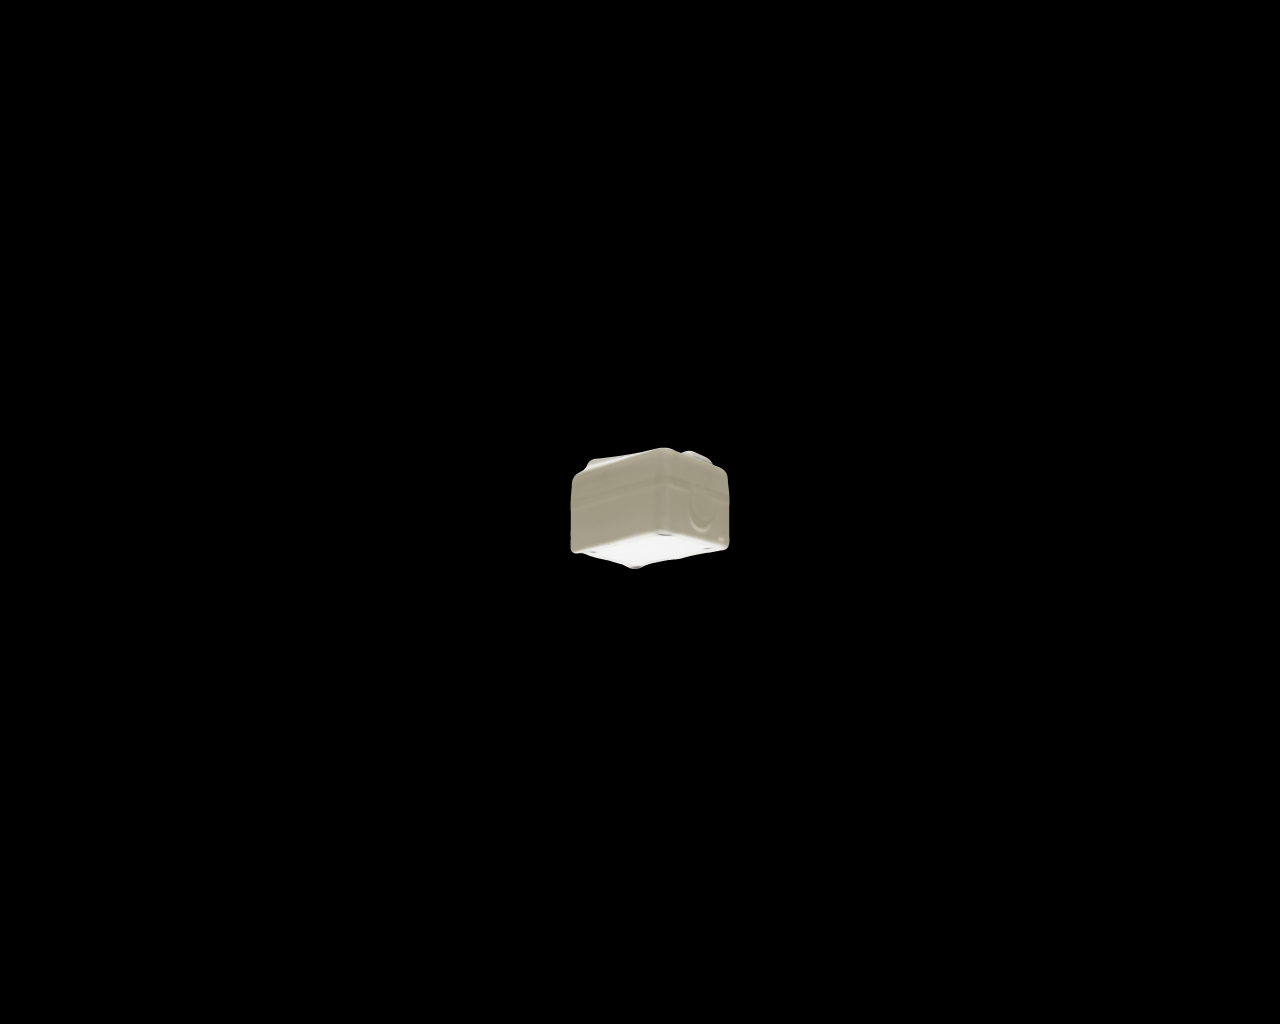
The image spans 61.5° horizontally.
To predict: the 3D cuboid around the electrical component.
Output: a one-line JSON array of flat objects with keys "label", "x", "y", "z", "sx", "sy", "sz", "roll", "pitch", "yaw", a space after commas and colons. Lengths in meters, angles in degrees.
[{"label": "electrical component", "x": 0.001, "y": -0.003, "z": 0.650, "sx": 0.096, "sy": 0.061, "sz": 0.062, "roll": -14, "pitch": -22, "yaw": 40}]
